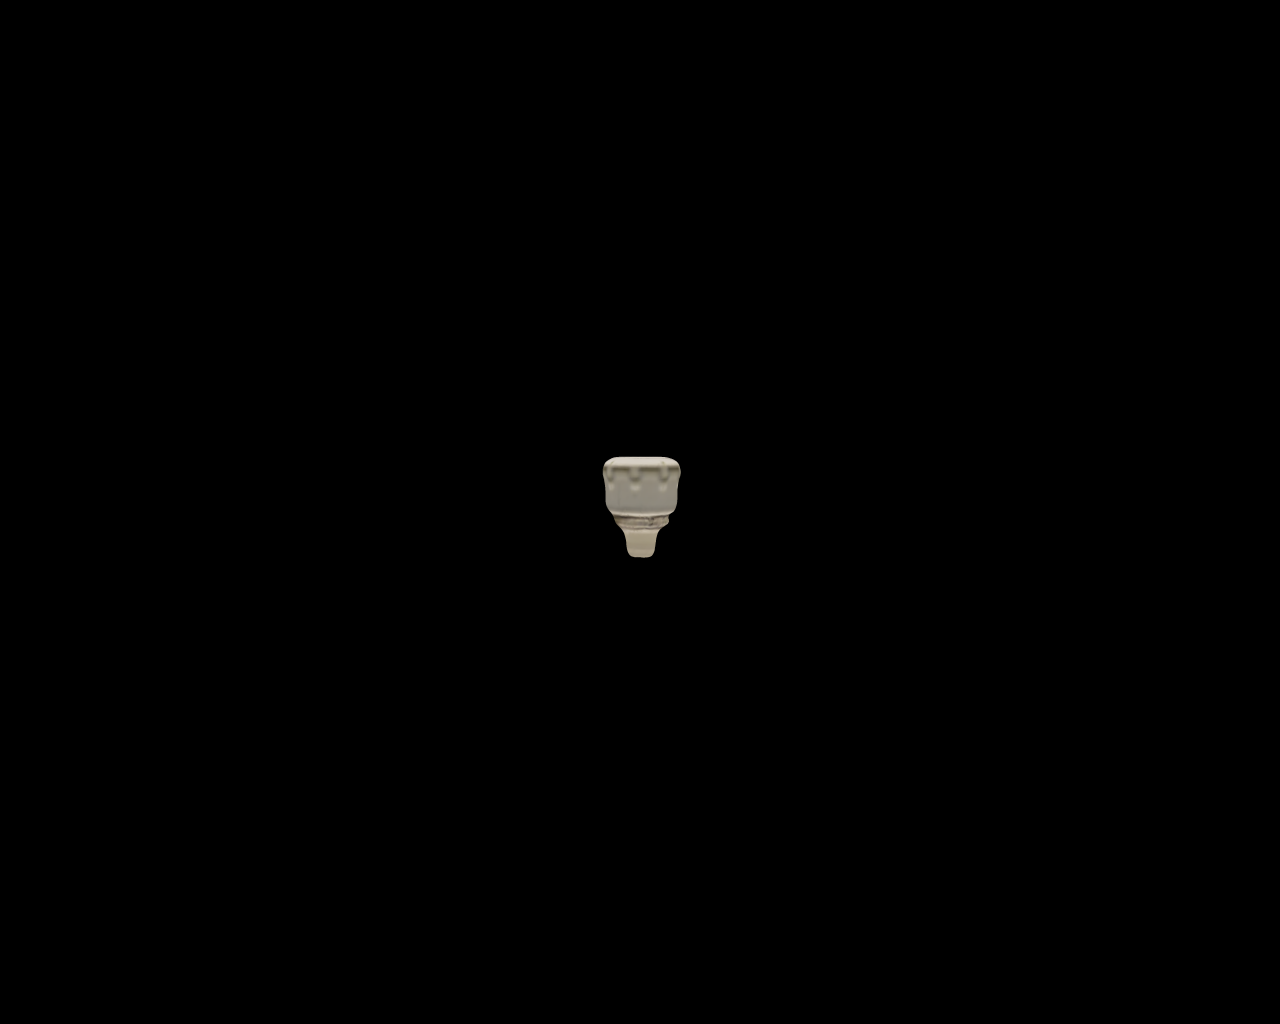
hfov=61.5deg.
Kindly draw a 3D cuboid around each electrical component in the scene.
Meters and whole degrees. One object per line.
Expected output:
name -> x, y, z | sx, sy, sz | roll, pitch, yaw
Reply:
electrical component -> 0.001, -0.003, 0.650 | 0.048, 0.062, 0.048 | 0, 3, 0
